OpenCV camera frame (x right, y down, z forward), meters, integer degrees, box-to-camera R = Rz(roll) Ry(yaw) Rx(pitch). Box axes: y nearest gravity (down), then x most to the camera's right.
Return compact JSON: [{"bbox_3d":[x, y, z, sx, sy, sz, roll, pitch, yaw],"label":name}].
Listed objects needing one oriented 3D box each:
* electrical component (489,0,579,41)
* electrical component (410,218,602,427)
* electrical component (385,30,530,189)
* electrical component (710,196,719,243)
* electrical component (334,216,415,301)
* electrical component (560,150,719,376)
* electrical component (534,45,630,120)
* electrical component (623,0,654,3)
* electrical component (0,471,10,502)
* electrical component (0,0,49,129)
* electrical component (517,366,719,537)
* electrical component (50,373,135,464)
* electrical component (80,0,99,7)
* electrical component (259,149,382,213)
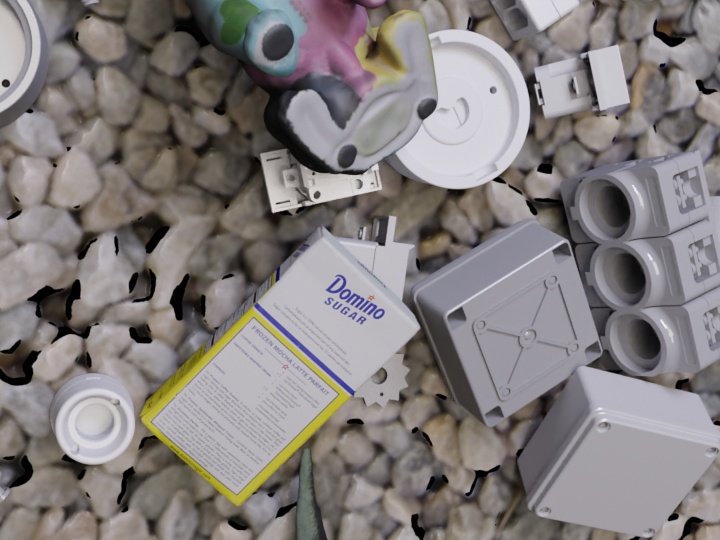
[{"bbox_3d":[0.134,-0.217,0.784,0.077,0.047,0.065,-35,102,-12],"label":"electrical component"},{"bbox_3d":[0.106,0.037,0.770,0.109,0.056,0.108,-31,120,-13],"label":"electrical component"},{"bbox_3d":[0.058,-0.111,0.760,0.108,0.060,0.108,-1,93,-16],"label":"electrical component"},{"bbox_3d":[0.292,-0.020,0.816,0.099,0.099,0.064,12,84,-17],"label":"electrical component"},{"bbox_3d":[0.000,0.000,0.759,0.064,0.042,0.081,8,90,-16],"label":"electrical component"},{"bbox_3d":[0.210,-0.003,0.789,0.062,0.089,0.150,-20,99,-35],"label":"electrical component"},{"bbox_3d":[0.160,-0.135,0.784,0.064,0.081,0.042,-13,97,13],"label":"electrical component"},{"bbox_3d":[0.229,-0.234,0.807,0.048,0.055,0.066,38,82,-15],"label":"electrical component"},{"bbox_3d":[-0.258,0.121,0.690,0.078,0.040,0.040,46,80,-14],"label":"electrical component"},{"bbox_3d":[-0.249,-0.139,0.668,0.108,0.060,0.108,-1,94,-16],"label":"electrical component"},{"bbox_3d":[0.189,0.135,0.791,0.109,0.056,0.108,15,123,-17],"label":"electrical component"},{"bbox_3d":[-0.176,0.099,0.710,0.055,0.047,0.055,-1,93,-16],"label":"electrical component"},{"bbox_3d":[-0.186,-0.210,0.692,0.043,0.043,0.081,-19,98,-15],"label":"electrical component"},{"bbox_3d":[-0.024,-0.068,0.737,0.081,0.064,0.042,-14,95,-14],"label":"electrical component"}]
